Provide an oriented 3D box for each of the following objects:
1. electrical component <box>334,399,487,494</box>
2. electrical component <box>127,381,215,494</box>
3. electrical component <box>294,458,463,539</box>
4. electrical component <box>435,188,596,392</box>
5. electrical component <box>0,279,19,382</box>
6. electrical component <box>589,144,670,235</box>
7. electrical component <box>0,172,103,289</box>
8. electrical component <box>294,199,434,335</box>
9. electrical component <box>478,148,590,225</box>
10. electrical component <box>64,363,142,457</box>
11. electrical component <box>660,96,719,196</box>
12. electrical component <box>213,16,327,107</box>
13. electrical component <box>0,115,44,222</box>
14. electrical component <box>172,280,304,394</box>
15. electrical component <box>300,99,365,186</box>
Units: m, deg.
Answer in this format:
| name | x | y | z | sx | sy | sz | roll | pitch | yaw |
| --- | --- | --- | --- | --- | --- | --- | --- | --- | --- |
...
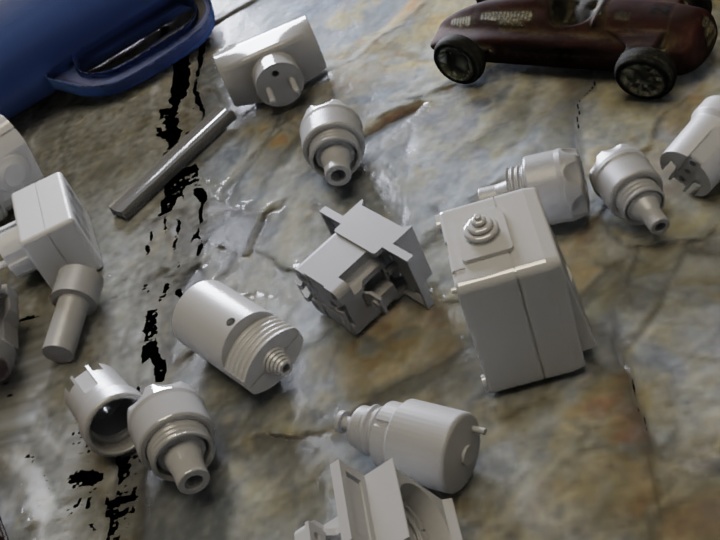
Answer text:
| name | x | y | z | sx | sy | sz | roll | pitch | yaw |
| --- | --- | --- | --- | --- | --- | --- | --- | --- | --- |
| electrical component | 0.023 | 0.083 | 0.531 | 0.078 | 0.040 | 0.040 | 10 | 51 | 32 |
| electrical component | -0.098 | 0.092 | 0.574 | 0.043 | 0.043 | 0.062 | -29 | 42 | -7 |
| electrical component | 0.008 | 0.124 | 0.475 | 0.064 | 0.081 | 0.042 | -36 | 37 | 21 |
| electrical component | 0.079 | 0.005 | 0.545 | 0.061 | 0.096 | 0.061 | -16 | 41 | 7 |
| electrical component | -0.248 | 0.039 | 0.679 | 0.058 | 0.078 | 0.057 | -17 | 60 | 7 |
| electrical component | 0.156 | -0.043 | 0.608 | 0.035 | 0.035 | 0.061 | -23 | 43 | 1 |
| electrical component | -0.228 | -0.019 | 0.746 | 0.077 | 0.047 | 0.065 | -26 | 41 | -4 |
| electrical component | 0.000 | 0.000 | 0.628 | 0.064 | 0.042 | 0.081 | -42 | 44 | -17 |
| electrical component | 0.101 | -0.046 | 0.629 | 0.062 | 0.043 | 0.043 | -11 | 43 | 16 |
| electrical component | -0.145 | 0.078 | 0.614 | 0.040 | 0.040 | 0.046 | -37 | 37 | -15 |
| electrical component | 0.199 | -0.070 | 0.614 | 0.046 | 0.040 | 0.040 | -46 | 46 | -15 |
| electrical component | -0.064 | -0.148 | 0.810 | 0.077 | 0.044 | 0.079 | -23 | 41 | 0 |
| electrical component | -0.281 | -0.078 | 0.810 | 0.051 | 0.080 | 0.080 | -40 | 44 | -26 |
| electrical component | -0.067 | 0.040 | 0.615 | 0.043 | 0.043 | 0.081 | -43 | 45 | -21 |
| electrical component | -0.017 | -0.082 | 0.720 | 0.043 | 0.043 | 0.062 | -17 | 43 | 7 |
